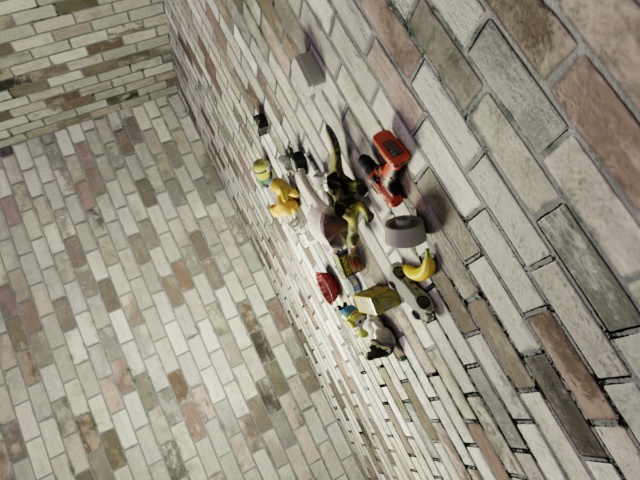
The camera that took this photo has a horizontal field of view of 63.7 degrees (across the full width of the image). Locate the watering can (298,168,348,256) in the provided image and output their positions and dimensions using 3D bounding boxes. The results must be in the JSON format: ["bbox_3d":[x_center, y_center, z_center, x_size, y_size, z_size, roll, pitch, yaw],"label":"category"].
[{"bbox_3d":[0.006,-0.095,1.886,0.225,0.105,0.344,17,128,67],"label":"watering can"}]

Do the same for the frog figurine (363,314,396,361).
[{"bbox_3d":[0.217,0.342,1.875,0.163,0.122,0.134,-79,-24,-47],"label":"frog figurine"}]

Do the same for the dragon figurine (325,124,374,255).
[{"bbox_3d":[0.067,-0.155,1.648,0.242,0.122,0.410,167,89,-81],"label":"dragon figurine"}]
